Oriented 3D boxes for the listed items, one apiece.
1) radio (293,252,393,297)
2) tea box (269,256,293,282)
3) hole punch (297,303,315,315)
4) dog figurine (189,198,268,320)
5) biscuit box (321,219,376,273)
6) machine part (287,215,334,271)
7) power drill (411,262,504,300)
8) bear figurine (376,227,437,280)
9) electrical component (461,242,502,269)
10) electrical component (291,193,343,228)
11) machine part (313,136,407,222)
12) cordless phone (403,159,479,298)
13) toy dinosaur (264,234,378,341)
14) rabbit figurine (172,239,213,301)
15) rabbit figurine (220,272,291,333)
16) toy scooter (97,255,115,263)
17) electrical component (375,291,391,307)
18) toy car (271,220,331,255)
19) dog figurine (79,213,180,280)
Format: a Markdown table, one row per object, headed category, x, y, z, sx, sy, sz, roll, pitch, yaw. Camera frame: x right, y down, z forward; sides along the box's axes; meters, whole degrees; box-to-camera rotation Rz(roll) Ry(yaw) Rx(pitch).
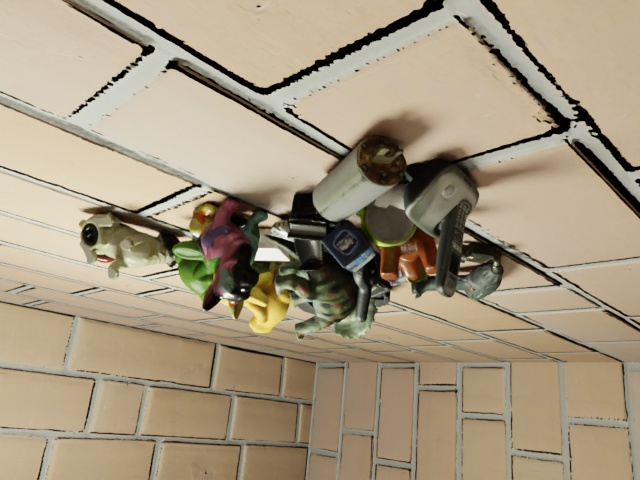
| category | x | y | z | sx | sy | sz | roll | pitch | yaw |
| --- | --- | --- | --- | --- | --- | --- | --- | --- | --- |
| radio | 0.058 | 0.077 | 1.292 | 0.229 | 0.073 | 0.131 | 13 | 160 | -23 |
| tea box | -0.037 | 0.091 | 1.373 | 0.169 | 0.068 | 0.098 | 14 | 160 | -21 |
| hole punch | -0.037 | 0.140 | 1.493 | 0.115 | 0.092 | 0.142 | 41 | 164 | -30 |
| dog figurine | -0.186 | 0.039 | 1.025 | 0.192 | 0.219 | 0.108 | -11 | 152 | 39 |
| biscuit box | 0.055 | 0.014 | 0.943 | 0.059 | 0.063 | 0.202 | -40 | 170 | 2 |
| machine part | -0.016 | 0.006 | 0.972 | 0.084 | 0.039 | 0.138 | 1 | 141 | 2 |
| power drill | 0.321 | 0.092 | 1.274 | 0.207 | 0.086 | 0.232 | -7 | 162 | 12 |
| bear figurine | 0.175 | 0.037 | 1.058 | 0.120 | 0.132 | 0.195 | -8 | 154 | 8 |
| electrical component | 0.329 | 0.034 | 1.129 | 0.102 | 0.045 | 0.078 | 11 | 160 | -15 |
| electrical component | 0.010 | -0.048 | 0.976 | 0.075 | 0.048 | 0.119 | -6 | 157 | 32 |
| machine part | 0.054 | -0.086 | 0.800 | 0.079 | 0.079 | 0.243 | 12 | 160 | -18 |
| cordless phone | 0.177 | -0.014 | 0.812 | 0.089 | 0.184 | 0.146 | -2 | 161 | 34 |
| toy dinosaur | 0.016 | 0.104 | 1.144 | 0.192 | 0.131 | 0.404 | -13 | 146 | 3 |
| rabbit figurine | -0.236 | 0.039 | 1.177 | 0.159 | 0.121 | 0.170 | 47 | 142 | -16 |
| rabbit figurine | -0.163 | 0.141 | 1.283 | 0.173 | 0.122 | 0.162 | 21 | 153 | -24 |
| toy scooter | -0.486 | 0.027 | 1.310 | 0.184 | 0.075 | 0.135 | 10 | 163 | -27 |
| electrical component | 0.138 | 0.148 | 1.513 | 0.115 | 0.058 | 0.134 | 3 | 162 | 1 |
| toy car | -0.002 | -0.003 | 1.097 | 0.202 | 0.056 | 0.073 | 11 | 161 | -18 |
| dog figurine | -0.418 | 0.001 | 1.204 | 0.121 | 0.172 | 0.190 | -47 | 166 | 19 |
